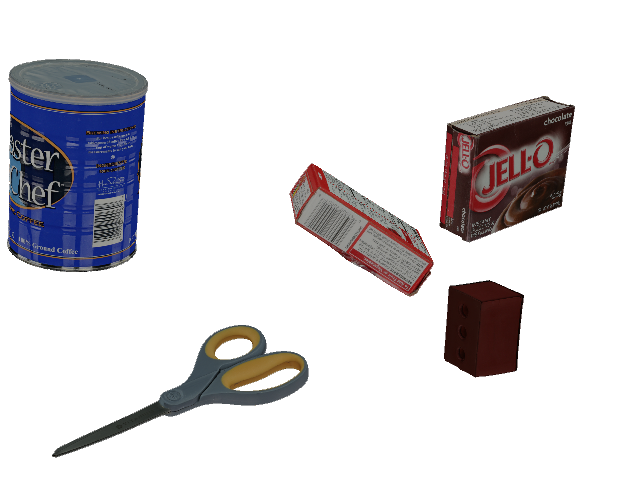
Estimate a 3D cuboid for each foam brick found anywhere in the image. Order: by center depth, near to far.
[{"bbox_3d":[0.154,0.083,1.011,0.051,0.078,0.053,-7,18,-29],"label":"foam brick"}]

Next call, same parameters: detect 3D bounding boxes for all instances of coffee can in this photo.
[{"bbox_3d":[-0.190,-0.060,0.830,0.103,0.140,0.103,6,23,-3],"label":"coffee can"}]

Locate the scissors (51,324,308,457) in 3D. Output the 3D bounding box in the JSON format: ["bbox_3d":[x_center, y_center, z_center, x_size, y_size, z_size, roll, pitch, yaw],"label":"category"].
[{"bbox_3d":[-0.109,0.108,0.807,0.201,0.016,0.096,-11,34,-18],"label":"scissors"}]

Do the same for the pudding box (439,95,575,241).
[{"bbox_3d":[0.147,-0.059,0.844,0.113,0.090,0.039,-21,36,-34],"label":"pudding box"}]

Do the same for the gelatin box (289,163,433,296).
[{"bbox_3d":[0.025,-0.007,0.672,0.089,0.030,0.073,33,11,-12],"label":"gelatin box"}]
